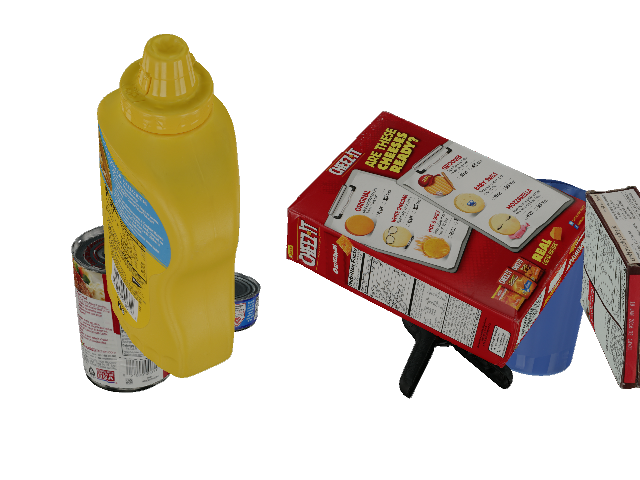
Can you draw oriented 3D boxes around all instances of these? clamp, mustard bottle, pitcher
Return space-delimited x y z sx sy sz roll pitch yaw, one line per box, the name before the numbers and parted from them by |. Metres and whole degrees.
clamp | 0.143 0.103 1.168 0.120 0.171 0.039 6 -44 -5
mustard bottle | -0.075 -0.021 0.521 0.058 0.096 0.192 -21 -34 -22
pitcher | 0.280 0.051 1.387 0.149 0.243 0.145 5 22 4

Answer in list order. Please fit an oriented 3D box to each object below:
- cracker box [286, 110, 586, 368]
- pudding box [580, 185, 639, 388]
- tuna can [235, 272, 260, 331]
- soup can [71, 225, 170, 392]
cracker box | 0.102 -0.006 0.911 0.214 0.072 0.164 26 49 20
pudding box | 0.198 0.028 0.687 0.039 0.090 0.113 -4 27 0
tuna can | -0.099 0.055 0.977 0.086 0.034 0.086 5 16 -2
soup can | -0.137 0.048 0.756 0.068 0.102 0.068 1 29 -1
